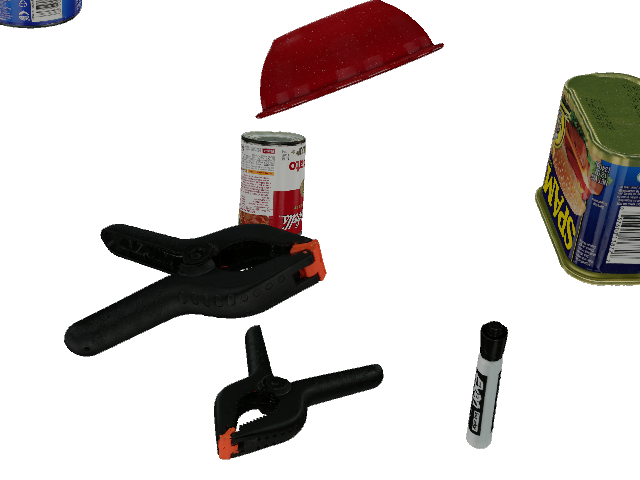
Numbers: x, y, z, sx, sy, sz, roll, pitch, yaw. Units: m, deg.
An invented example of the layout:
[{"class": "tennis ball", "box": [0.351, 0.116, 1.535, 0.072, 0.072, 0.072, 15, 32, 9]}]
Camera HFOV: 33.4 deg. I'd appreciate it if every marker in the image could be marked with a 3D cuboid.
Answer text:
[{"class": "marker", "box": [0.119, 0.104, 0.766, 0.020, 0.121, 0.020, 0, 40, 0]}]

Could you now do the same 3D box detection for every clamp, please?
[{"class": "clamp", "box": [-0.085, 0.029, 0.701, 0.172, 0.120, 0.039, -4, -45, 19]}, {"class": "clamp", "box": [-0.036, 0.159, 1.094, 0.165, 0.036, 0.209, 12, 28, 16]}]

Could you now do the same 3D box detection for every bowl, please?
[{"class": "bowl", "box": [0.014, -0.151, 0.858, 0.162, 0.055, 0.162, -21, 8, 3]}]

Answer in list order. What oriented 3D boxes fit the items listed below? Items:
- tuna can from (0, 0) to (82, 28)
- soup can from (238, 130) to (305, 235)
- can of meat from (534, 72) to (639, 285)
[{"class": "tuna can", "box": [-0.233, -0.201, 0.850, 0.086, 0.034, 0.086, 5, 35, -3]}, {"class": "soup can", "box": [-0.051, -0.058, 1.099, 0.068, 0.102, 0.068, 3, 15, -1]}, {"class": "can of meat", "box": [0.166, -0.038, 0.615, 0.057, 0.084, 0.102, 1, 36, -4]}]
